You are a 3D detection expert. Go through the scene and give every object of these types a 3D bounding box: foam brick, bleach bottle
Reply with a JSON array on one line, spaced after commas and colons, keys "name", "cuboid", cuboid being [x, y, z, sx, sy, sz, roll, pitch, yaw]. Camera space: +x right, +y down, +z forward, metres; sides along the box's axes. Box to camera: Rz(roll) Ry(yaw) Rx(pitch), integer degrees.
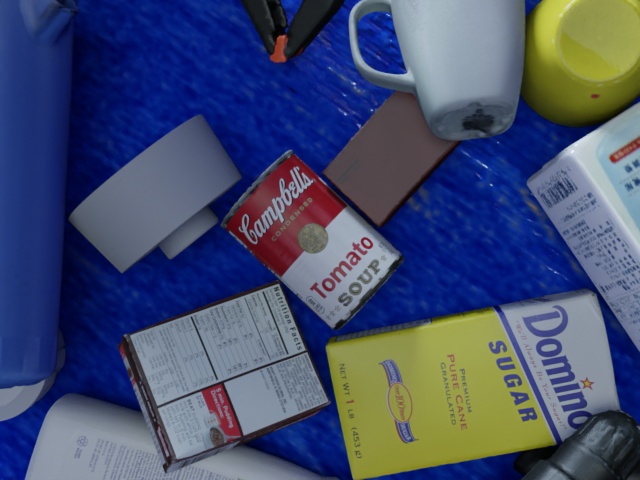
[{"name": "foam brick", "cuboid": [0.046, -0.053, 0.688, 0.053, 0.051, 0.078, 44, 96, 4]}, {"name": "bleach bottle", "cuboid": [-0.067, 0.185, 0.707, 0.251, 0.068, 0.102, 18, 95, 3]}]

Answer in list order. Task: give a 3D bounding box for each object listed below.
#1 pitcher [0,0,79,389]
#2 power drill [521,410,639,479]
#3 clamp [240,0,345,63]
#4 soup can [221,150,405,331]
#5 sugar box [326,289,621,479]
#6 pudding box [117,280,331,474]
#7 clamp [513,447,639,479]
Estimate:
[{"name": "pitcher", "cuboid": [-0.223, -0.035, 0.648, 0.144, 0.149, 0.243, 1, 87, -18]}, {"name": "power drill", "cuboid": [0.176, 0.221, 0.640, 0.187, 0.057, 0.184, 44, 84, -1]}, {"name": "clamp", "cuboid": [-0.006, -0.199, 0.672, 0.120, 0.039, 0.171, 6, 112, 26]}, {"name": "soup can", "cuboid": [-0.005, 0.001, 0.688, 0.102, 0.068, 0.068, 43, 96, 2]}, {"name": "sugar box", "cuboid": [0.099, 0.093, 0.692, 0.176, 0.048, 0.093, -12, 91, 8]}, {"name": "pudding box", "cuboid": [-0.061, 0.086, 0.684, 0.113, 0.039, 0.090, -18, 77, -23]}, {"name": "clamp", "cuboid": [0.248, 0.183, 0.684, 0.210, 0.036, 0.164, -19, 94, 6]}]
